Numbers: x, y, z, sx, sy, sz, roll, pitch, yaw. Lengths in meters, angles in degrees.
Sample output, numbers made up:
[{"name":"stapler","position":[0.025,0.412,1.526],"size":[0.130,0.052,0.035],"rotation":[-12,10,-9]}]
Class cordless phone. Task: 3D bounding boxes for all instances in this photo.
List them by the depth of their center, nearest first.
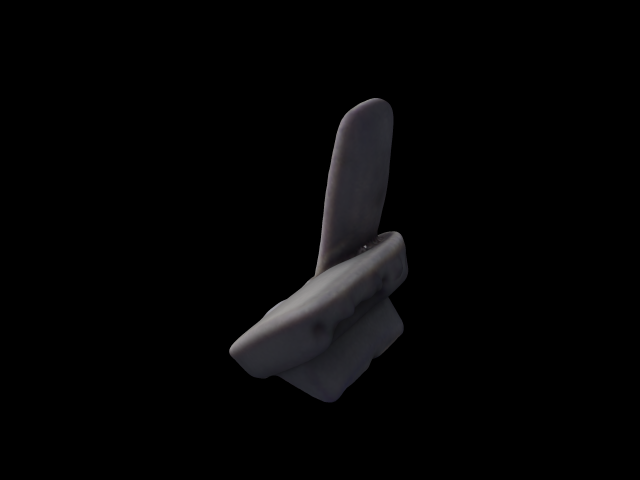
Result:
[{"name":"cordless phone","position":[0.004,0.001,0.400],"size":[0.093,0.185,0.148],"rotation":[16,32,27]}]
